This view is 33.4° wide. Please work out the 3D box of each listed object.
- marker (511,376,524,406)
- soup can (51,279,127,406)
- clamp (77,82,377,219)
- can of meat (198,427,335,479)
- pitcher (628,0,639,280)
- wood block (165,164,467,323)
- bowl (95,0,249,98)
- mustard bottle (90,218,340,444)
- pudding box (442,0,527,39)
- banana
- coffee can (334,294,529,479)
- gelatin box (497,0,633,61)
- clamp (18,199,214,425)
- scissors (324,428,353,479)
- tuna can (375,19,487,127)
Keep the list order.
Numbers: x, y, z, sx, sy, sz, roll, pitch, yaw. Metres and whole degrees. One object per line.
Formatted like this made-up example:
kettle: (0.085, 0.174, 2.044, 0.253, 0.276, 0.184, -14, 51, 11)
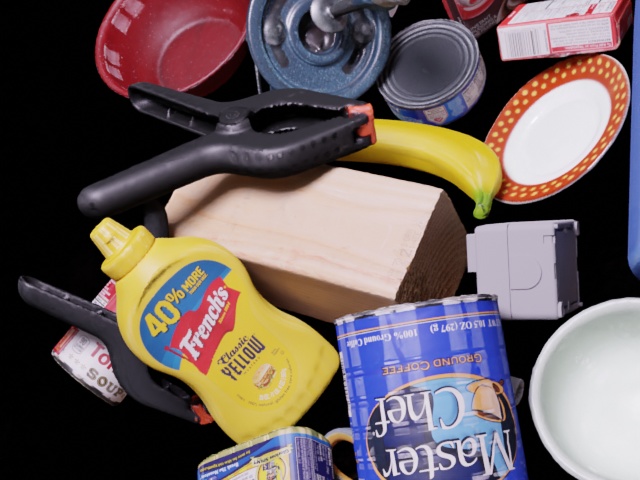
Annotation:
marker: (0.082, 0.090, 0.744, 0.121, 0.020, 0.020, 14, 69, 30)
soup can: (-0.151, 0.069, 0.831, 0.069, 0.068, 0.102, 34, 80, 34)
clamp: (-0.066, -0.069, 0.769, 0.210, 0.036, 0.164, 0, 39, 15)
can of meat: (-0.035, 0.182, 0.715, 0.102, 0.057, 0.084, -25, 52, 27)
pitcher: (0.269, -0.090, 0.687, 0.145, 0.149, 0.243, 1, 67, 25)
wood block: (-0.005, 0.001, 0.789, 0.206, 0.090, 0.090, 14, 68, 30)
bowl: (-0.120, -0.180, 0.964, 0.162, 0.055, 0.162, -11, 59, 19)
mustard bottle: (-0.082, 0.055, 0.739, 0.096, 0.191, 0.058, -47, 15, -4)
pudding box: (0.144, -0.226, 0.848, 0.113, 0.090, 0.039, -39, 54, 0)
banana: (0.068, -0.066, 0.814, 0.069, 0.037, 0.198, -23, 32, -38)
coffee can: (0.069, 0.110, 0.644, 0.103, 0.102, 0.140, -11, 81, 18)
gelatin box: (0.186, -0.162, 0.807, 0.089, 0.030, 0.073, -2, 24, 25)
clamp: (-0.137, 0.066, 0.779, 0.120, 0.039, 0.171, -23, 98, 5)
scissors: (0.094, 0.144, 0.709, 0.202, 0.016, 0.096, 7, 69, 28)
tuna can: (0.089, -0.133, 0.856, 0.086, 0.033, 0.086, -11, 59, 19)
